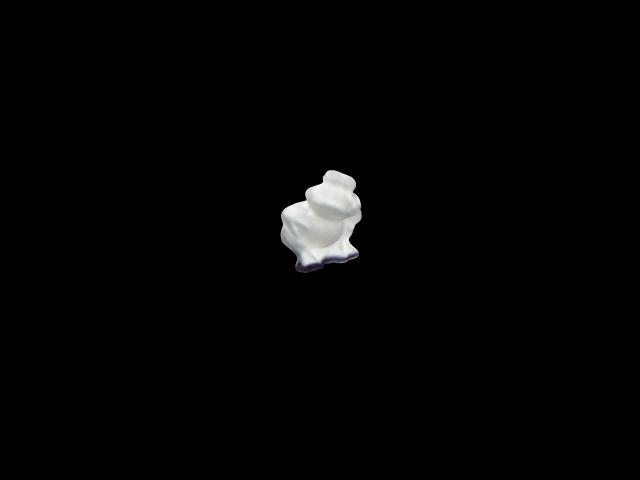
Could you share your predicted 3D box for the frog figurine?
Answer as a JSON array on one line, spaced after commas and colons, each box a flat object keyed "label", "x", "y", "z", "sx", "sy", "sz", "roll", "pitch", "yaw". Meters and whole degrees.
[{"label": "frog figurine", "x": 0.003, "y": -0.043, "z": 0.850, "sx": 0.137, "sy": 0.157, "sz": 0.125, "roll": -3, "pitch": 23, "yaw": -7}]
